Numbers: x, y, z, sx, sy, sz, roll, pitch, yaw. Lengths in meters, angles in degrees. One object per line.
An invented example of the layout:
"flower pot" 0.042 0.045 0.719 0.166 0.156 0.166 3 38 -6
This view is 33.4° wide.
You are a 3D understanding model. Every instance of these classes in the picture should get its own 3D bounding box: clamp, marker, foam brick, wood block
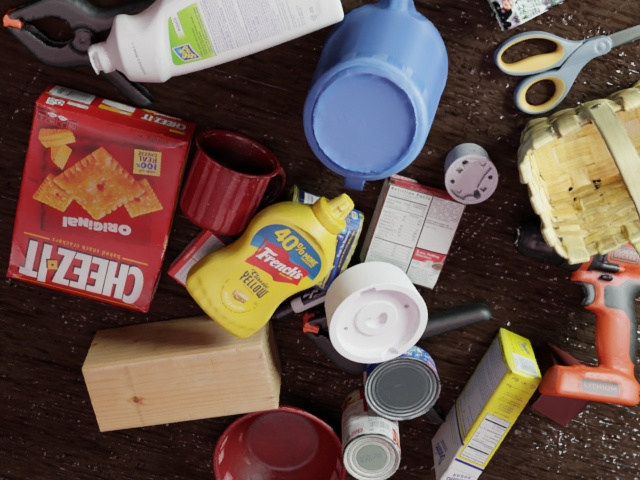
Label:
"clamp" -0.237 -0.200 1.099 0.171 0.039 0.120 5 109 -3
"clamp" 0.080 0.131 1.236 0.210 0.036 0.165 10 114 -5
"marker" -0.002 0.064 1.218 0.121 0.020 0.020 -25 111 12
"foam brick" 0.270 0.165 1.222 0.051 0.078 0.053 31 111 -13
"wood block" -0.154 0.148 1.224 0.206 0.090 0.091 -8 115 5

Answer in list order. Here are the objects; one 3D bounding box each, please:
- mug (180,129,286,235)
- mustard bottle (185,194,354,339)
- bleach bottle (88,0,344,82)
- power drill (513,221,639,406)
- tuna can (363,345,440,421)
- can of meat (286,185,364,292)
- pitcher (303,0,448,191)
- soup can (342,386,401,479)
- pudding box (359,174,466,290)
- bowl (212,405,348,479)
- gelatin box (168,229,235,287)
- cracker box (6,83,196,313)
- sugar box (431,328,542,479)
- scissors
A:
"mug" -0.090 -0.059 1.137 0.117 0.093 0.082 0 127 -38
"mustard bottle" -0.042 0.016 1.112 0.192 0.058 0.096 -38 108 17
"bleach bottle" -0.109 -0.224 1.051 0.251 0.068 0.102 -18 115 2
"power drill" 0.286 0.078 1.149 0.184 0.057 0.187 10 84 -9
"tuna can" 0.092 0.160 1.210 0.086 0.034 0.086 -1 117 -2
"can of meat" -0.008 0.001 1.171 0.084 0.057 0.102 19 114 -9
"pitcher" 0.051 -0.130 1.007 0.145 0.242 0.149 -28 105 17
"soup can" 0.059 0.225 1.243 0.068 0.102 0.068 1 114 1
"pudding box" 0.100 -0.009 1.172 0.090 0.039 0.114 16 112 -4
"bowl" -0.047 0.257 1.287 0.162 0.055 0.162 1 114 2
"gelatin box" -0.114 0.034 1.204 0.089 0.030 0.073 39 108 -14
"cracker box" -0.238 -0.042 1.151 0.164 0.072 0.214 15 115 -4
"sugar box" 0.189 0.199 1.232 0.048 0.093 0.176 21 114 -8
"scissors" 0.281 -0.181 1.100 0.202 0.016 0.096 -4 115 4
